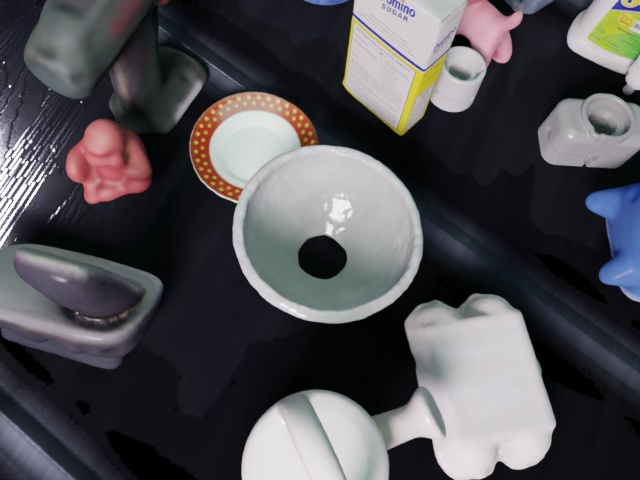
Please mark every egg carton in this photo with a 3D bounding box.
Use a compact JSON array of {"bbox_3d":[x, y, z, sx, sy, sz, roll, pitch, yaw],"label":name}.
[{"bbox_3d":[0.135,0.122,0.493,0.107,0.069,0.150,-9,70,-9],"label":"egg carton"}]

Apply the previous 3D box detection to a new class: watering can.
[{"bbox_3d":[0.002,0.152,0.401,0.173,0.194,0.101,-42,78,-19],"label":"watering can"}]

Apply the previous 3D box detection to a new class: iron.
[{"bbox_3d":[0.397,-0.011,0.534,0.258,0.141,0.118,2,68,-5],"label":"iron"}]

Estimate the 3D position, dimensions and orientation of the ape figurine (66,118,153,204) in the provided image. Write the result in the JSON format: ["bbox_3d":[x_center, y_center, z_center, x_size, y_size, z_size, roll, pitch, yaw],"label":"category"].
[{"bbox_3d":[-0.193,-0.078,0.526,0.077,0.092,0.076,23,68,4],"label":"ape figurine"}]

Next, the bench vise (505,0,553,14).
[{"bbox_3d":[0.241,-0.379,0.620,0.207,0.220,0.121,31,69,7],"label":"bench vise"}]

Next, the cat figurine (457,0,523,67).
[{"bbox_3d":[0.169,-0.265,0.623,0.067,0.118,0.127,-33,75,-17],"label":"cat figurine"}]

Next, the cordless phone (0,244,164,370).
[{"bbox_3d":[-0.206,0.029,0.432,0.147,0.185,0.094,12,68,-1],"label":"cordless phone"}]

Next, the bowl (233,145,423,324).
[{"bbox_3d":[0.005,0.002,0.524,0.167,0.075,0.167,2,68,-5],"label":"bowl"}]

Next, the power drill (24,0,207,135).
[{"bbox_3d":[-0.159,-0.200,0.515,0.075,0.208,0.230,25,68,5],"label":"power drill"}]
